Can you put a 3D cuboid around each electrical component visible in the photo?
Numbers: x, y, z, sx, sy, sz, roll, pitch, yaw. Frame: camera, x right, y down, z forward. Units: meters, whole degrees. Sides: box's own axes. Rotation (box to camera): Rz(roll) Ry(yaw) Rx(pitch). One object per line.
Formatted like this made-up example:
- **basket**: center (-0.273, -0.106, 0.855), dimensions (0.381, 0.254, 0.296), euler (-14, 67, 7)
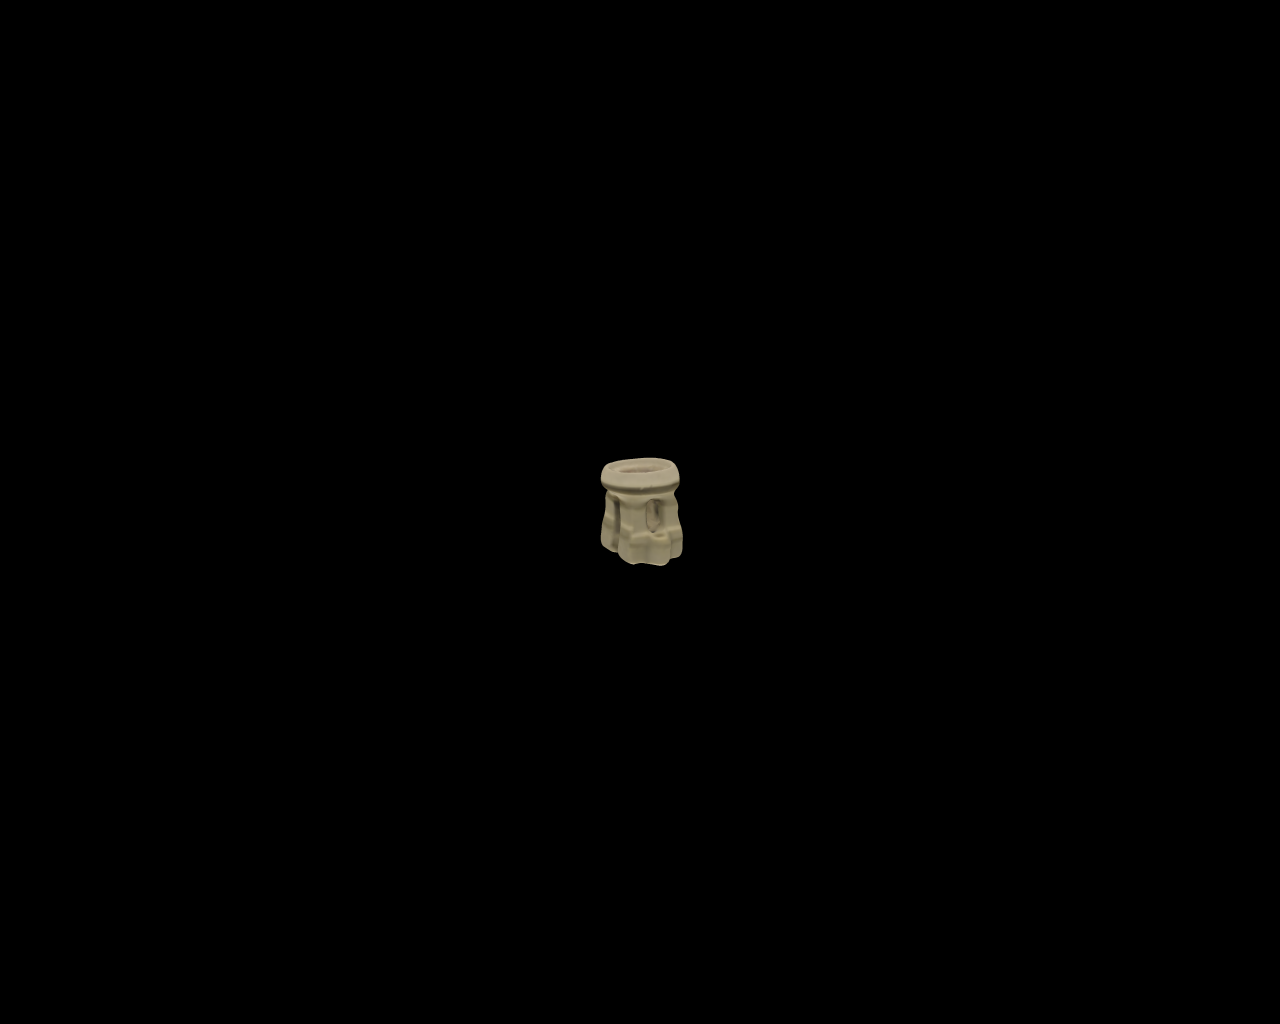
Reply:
- **electrical component**: center (0.001, -0.003, 0.650), dimensions (0.048, 0.055, 0.066), euler (-8, 18, -26)
